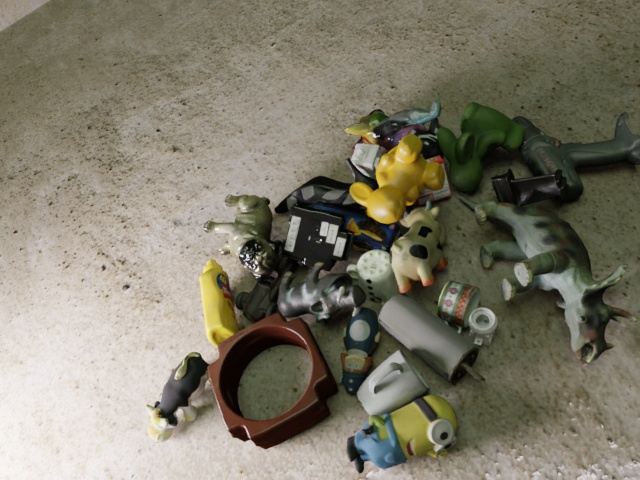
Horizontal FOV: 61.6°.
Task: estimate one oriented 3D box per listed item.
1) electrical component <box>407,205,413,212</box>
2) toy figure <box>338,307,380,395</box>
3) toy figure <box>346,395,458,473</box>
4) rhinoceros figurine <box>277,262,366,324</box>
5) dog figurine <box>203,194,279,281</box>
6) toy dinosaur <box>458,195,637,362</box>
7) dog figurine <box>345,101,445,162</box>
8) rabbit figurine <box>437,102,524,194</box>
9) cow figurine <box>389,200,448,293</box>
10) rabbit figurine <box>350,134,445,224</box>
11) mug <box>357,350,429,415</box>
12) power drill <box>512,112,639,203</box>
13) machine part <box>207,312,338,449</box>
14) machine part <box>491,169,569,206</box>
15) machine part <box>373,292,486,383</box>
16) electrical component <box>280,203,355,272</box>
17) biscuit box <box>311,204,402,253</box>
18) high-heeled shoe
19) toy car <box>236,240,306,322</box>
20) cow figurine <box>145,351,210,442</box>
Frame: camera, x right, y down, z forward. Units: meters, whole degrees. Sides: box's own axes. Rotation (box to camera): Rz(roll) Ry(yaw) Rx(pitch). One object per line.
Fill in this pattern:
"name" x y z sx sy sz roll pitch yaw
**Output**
"electrical component" 0.181 -0.087 1.127 0.021 0.063 0.094 -6 56 14
"toy figure" 0.068 0.199 0.969 0.064 0.057 0.154 -12 51 38
"toy figure" 0.131 0.307 0.857 0.180 0.082 0.089 -20 54 7
"rhinoceros figurine" -0.002 0.105 1.014 0.190 0.073 0.112 -12 42 34
"dog figurine" -0.124 -0.013 1.119 0.191 0.121 0.172 24 73 41
"toy dinosaur" 0.399 0.013 0.961 0.192 0.131 0.405 -5 43 -6
"dog figurine" 0.167 -0.222 1.204 0.219 0.108 0.191 -6 57 19
"rabbit figurine" 0.319 -0.183 1.101 0.121 0.159 0.170 18 84 49
"cow figurine" 0.187 0.005 1.015 0.086 0.127 0.195 -16 11 33
"rabbit figurine" 0.134 -0.099 1.024 0.162 0.121 0.173 -15 37 40
"mug" 0.114 0.245 0.895 0.107 0.109 0.081 -40 58 5
"power drill" 0.517 -0.192 1.084 0.207 0.085 0.232 -11 55 6
"machine part" -0.085 0.249 0.963 0.201 0.087 0.201 -29 52 -2
"machine part" 0.402 -0.100 1.036 0.139 0.084 0.039 -4 18 41
"machine part" 0.186 0.167 0.940 0.079 0.079 0.243 -44 54 -14
"electrical component" -0.002 -0.003 1.064 0.134 0.058 0.114 17 103 5
"biscuit box" 0.065 -0.018 1.119 0.203 0.059 0.063 14 62 26
"high-heeled shoe" 0.025 -0.076 1.190 0.249 0.145 0.086 -29 7 28
"toy car" -0.095 0.077 1.110 0.089 0.053 0.202 17 64 30
"cow figurine" -0.261 0.288 0.986 0.068 0.098 0.167 25 66 24
